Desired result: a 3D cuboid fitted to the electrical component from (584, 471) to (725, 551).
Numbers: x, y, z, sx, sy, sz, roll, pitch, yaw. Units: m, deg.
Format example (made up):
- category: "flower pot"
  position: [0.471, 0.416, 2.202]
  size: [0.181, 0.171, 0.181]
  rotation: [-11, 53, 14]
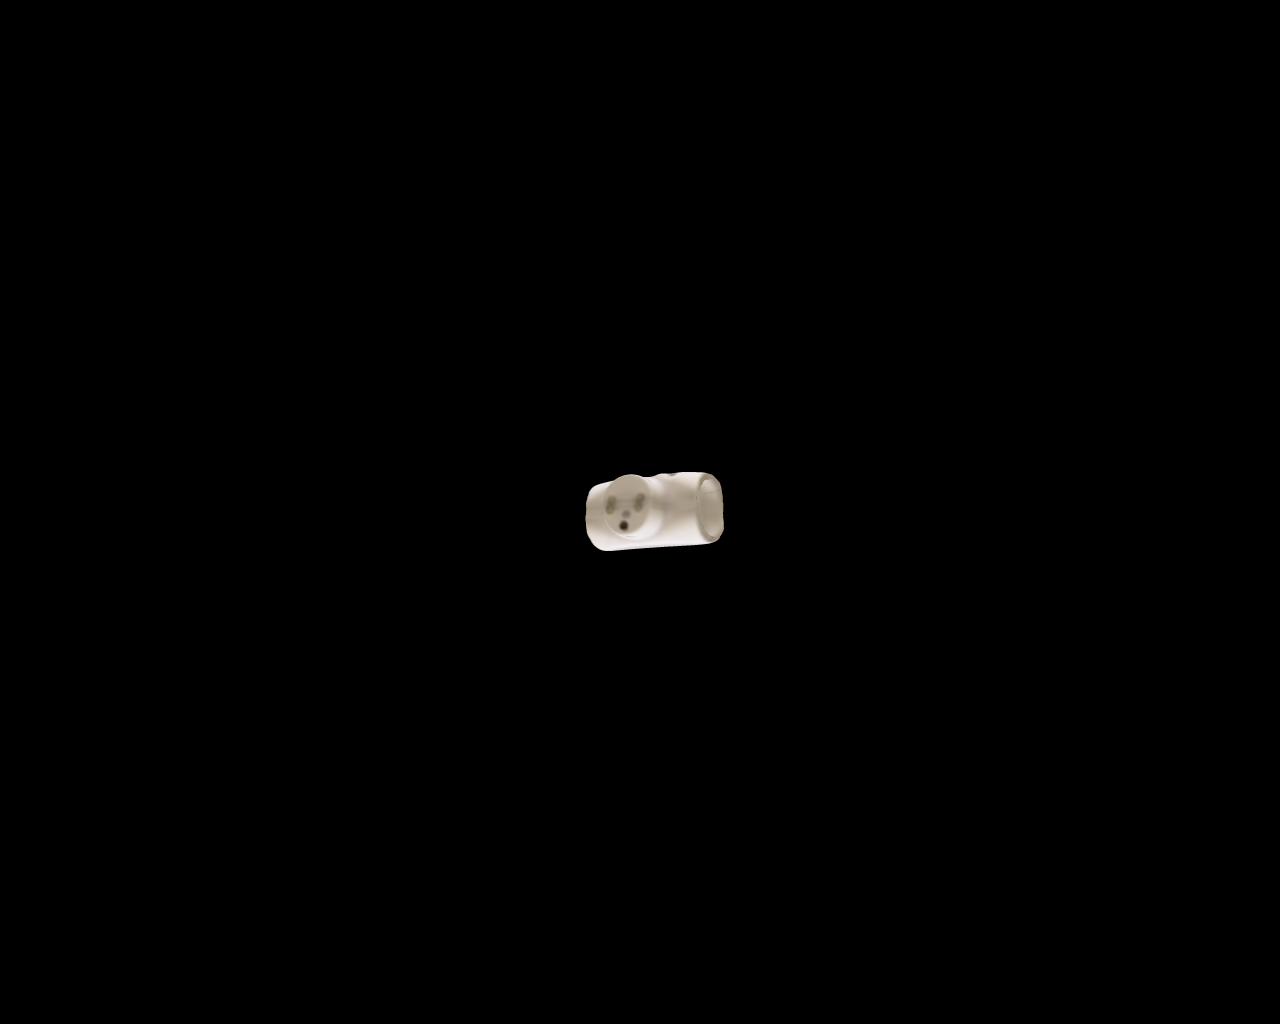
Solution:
- category: "electrical component"
  position: [0.001, -0.003, 0.650]
  size: [0.077, 0.044, 0.079]
  rotation: [-5, -11, 28]
